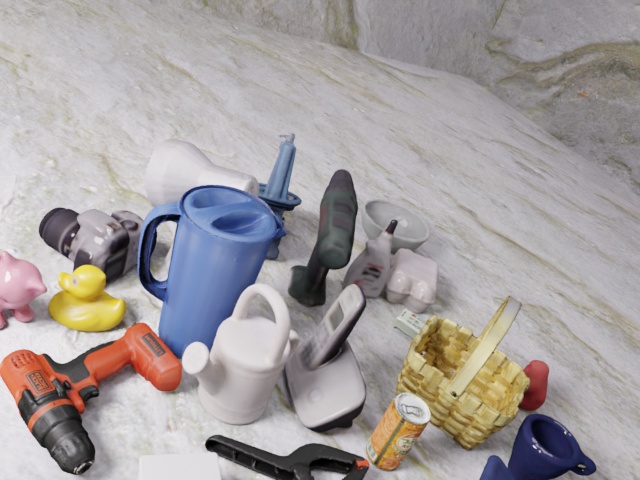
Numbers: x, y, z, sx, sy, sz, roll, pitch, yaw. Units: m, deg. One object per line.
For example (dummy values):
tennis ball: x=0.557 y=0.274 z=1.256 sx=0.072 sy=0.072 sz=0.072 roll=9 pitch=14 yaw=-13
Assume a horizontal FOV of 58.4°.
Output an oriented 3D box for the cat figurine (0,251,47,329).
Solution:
cat figurine: x=-0.414 y=0.052 z=0.761 sx=0.067 sy=0.118 sz=0.127 roll=-14 pitch=46 yaw=-45

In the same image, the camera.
camera: x=-0.360 y=-0.010 z=0.912 sx=0.136 sy=0.101 sz=0.143 roll=29 pitch=31 yaw=10

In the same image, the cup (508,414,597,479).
cup: x=0.334 y=0.328 z=0.850 sx=0.117 sy=0.095 sz=0.092 roll=29 pitch=31 yaw=10

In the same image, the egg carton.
egg carton: x=0.187 y=0.079 z=1.169 sx=0.107 sy=0.069 sz=0.150 roll=23 pitch=30 yaw=1

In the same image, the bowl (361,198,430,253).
bowl: x=0.162 y=-0.020 z=1.304 sx=0.167 sy=0.075 sz=0.167 roll=17 pitch=31 yaw=-10

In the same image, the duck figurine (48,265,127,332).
duck figurine: x=-0.325 y=0.077 z=0.813 sx=0.105 sy=0.086 sz=0.077 roll=16 pitch=31 yaw=-12

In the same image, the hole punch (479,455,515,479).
hole punch: x=0.234 y=0.354 z=0.746 sx=0.101 sy=0.091 sz=0.109 roll=33 pitch=32 yaw=17

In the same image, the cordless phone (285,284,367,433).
cordless phone: x=0.025 y=0.165 z=0.809 sx=0.094 sy=0.185 sz=0.147 roll=6 pitch=34 yaw=-26

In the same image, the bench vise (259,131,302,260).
bench vise: x=-0.075 y=-0.084 z=1.102 sx=0.122 sy=0.220 sz=0.207 roll=3 pitch=35 yaw=-30

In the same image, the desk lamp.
desk lamp: x=-0.195 y=-0.042 z=0.961 sx=0.203 sy=0.213 sz=0.118 roll=28 pitch=31 yaw=9

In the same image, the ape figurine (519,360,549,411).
ape figurine: x=0.370 y=0.247 z=1.004 sx=0.078 sy=0.092 sz=0.076 roll=2 pitch=36 yaw=-32

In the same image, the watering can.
watering can: x=-0.095 y=0.146 z=0.751 sx=0.100 sy=0.194 sz=0.173 roll=31 pitch=31 yaw=14

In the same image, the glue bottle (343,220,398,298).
glue bottle: x=0.107 y=0.032 z=1.088 sx=0.078 sy=0.173 sz=0.037 roll=13 pitch=32 yaw=-16

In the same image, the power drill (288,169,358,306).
power drill: x=0.009 y=0.004 z=1.032 sx=0.076 sy=0.208 sz=0.229 roll=17 pitch=31 yaw=-10
